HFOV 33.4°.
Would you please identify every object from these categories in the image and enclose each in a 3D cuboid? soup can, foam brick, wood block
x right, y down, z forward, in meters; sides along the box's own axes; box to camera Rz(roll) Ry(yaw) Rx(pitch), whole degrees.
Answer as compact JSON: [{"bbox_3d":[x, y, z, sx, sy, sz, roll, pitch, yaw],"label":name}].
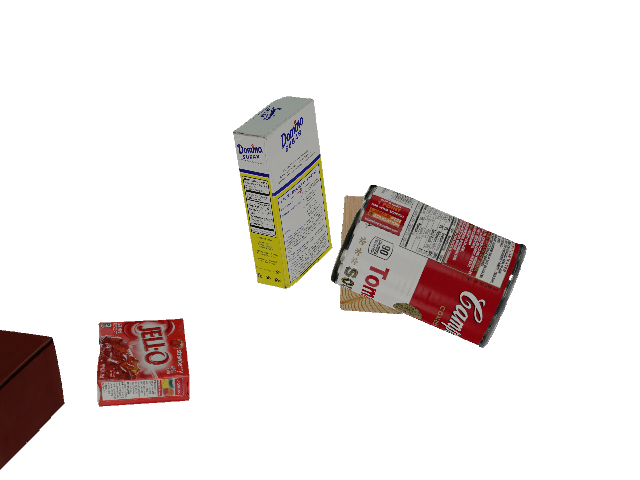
[{"bbox_3d":[0.065,0.014,0.653,0.102,0.068,0.068,23,2,5],"label":"soup can"},{"bbox_3d":[-0.207,0.099,0.673,0.053,0.051,0.078,6,29,22],"label":"foam brick"},{"bbox_3d":[0.076,0.017,1.548,0.091,0.090,0.206,4,25,-1],"label":"wood block"}]

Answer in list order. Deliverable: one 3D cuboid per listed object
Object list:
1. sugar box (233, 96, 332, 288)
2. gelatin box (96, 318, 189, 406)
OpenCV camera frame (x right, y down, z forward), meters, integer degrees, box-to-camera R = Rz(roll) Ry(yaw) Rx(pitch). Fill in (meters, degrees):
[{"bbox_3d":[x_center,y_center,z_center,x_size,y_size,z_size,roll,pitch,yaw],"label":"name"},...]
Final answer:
[{"bbox_3d":[-0.036,-0.048,1.085,0.048,0.176,0.093,10,34,31],"label":"sugar box"},{"bbox_3d":[-0.147,0.099,0.885,0.073,0.030,0.089,-2,28,-9],"label":"gelatin box"}]
